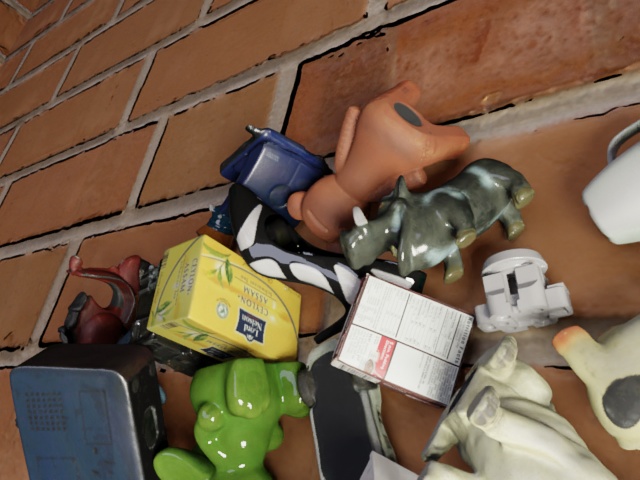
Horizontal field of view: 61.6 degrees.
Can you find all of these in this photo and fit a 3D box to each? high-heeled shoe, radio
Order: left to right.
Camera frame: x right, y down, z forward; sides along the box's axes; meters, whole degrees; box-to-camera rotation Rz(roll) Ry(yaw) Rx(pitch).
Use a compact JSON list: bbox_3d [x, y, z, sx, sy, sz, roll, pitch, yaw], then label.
[{"bbox_3d":[-0.236,0.227,0.577,0.131,0.073,0.229,-5,100,8],"label":"radio"},{"bbox_3d":[-0.001,-0.002,0.592,0.145,0.086,0.249,-40,73,17],"label":"high-heeled shoe"}]

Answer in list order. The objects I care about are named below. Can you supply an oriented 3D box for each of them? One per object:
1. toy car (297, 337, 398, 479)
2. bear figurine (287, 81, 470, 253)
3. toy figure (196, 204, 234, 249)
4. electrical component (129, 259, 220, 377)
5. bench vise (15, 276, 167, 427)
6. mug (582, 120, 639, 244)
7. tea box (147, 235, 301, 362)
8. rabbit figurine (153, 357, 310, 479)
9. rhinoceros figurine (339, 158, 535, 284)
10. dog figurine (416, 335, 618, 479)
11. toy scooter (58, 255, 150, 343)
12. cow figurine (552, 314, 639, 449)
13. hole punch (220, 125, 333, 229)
[{"bbox_3d":[0.029,0.187,0.509,0.073,0.056,0.202,-25,50,15],"label":"toy car"},{"bbox_3d":[0.060,-0.075,0.635,0.120,0.132,0.195,46,130,14],"label":"bear figurine"},{"bbox_3d":[-0.166,0.013,0.780,0.154,0.064,0.058,-57,7,-13],"label":"toy figure"},{"bbox_3d":[-0.162,0.100,0.663,0.058,0.134,0.115,-21,49,29],"label":"electrical component"},{"bbox_3d":[-0.276,0.175,0.728,0.224,0.128,0.240,-12,34,45],"label":"bench vise"},{"bbox_3d":[0.276,-0.053,0.449,0.107,0.080,0.110,-36,49,29],"label":"mug"},{"bbox_3d":[-0.098,0.078,0.600,0.068,0.169,0.098,-18,54,30],"label":"tea box"},{"bbox_3d":[-0.091,0.215,0.546,0.159,0.121,0.170,-16,68,23],"label":"rabbit figurine"},{"bbox_3d":[0.111,-0.023,0.520,0.190,0.073,0.112,-26,58,-9],"label":"rhinoceros figurine"},{"bbox_3d":[0.180,0.174,0.384,0.191,0.172,0.121,32,120,13],"label":"dog figurine"},{"bbox_3d":[-0.336,0.094,0.810,0.075,0.135,0.184,4,67,39],"label":"toy scooter"},{"bbox_3d":[0.278,0.080,0.355,0.195,0.085,0.127,-32,43,17],"label":"cow figurine"},{"bbox_3d":[-0.062,-0.071,0.705,0.116,0.142,0.092,-36,42,35],"label":"hole punch"}]
